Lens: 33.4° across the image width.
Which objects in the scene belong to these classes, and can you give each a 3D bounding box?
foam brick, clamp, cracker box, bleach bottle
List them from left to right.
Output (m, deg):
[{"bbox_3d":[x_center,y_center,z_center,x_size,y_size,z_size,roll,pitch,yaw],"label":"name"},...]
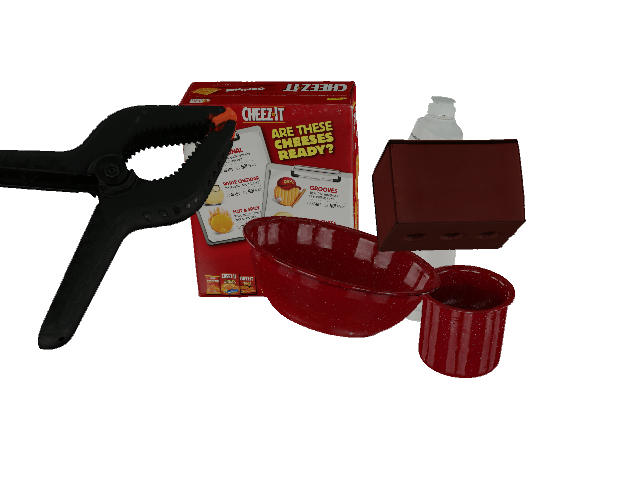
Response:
[{"bbox_3d":[-0.140,-0.028,0.721,0.209,0.165,0.036,-24,-22,-22],"label":"clamp"},{"bbox_3d":[-0.044,-0.048,1.052,0.164,0.214,0.072,0,30,5],"label":"cracker box"},{"bbox_3d":[0.127,-0.039,1.238,0.068,0.251,0.103,-1,22,-22],"label":"bleach bottle"},{"bbox_3d":[0.073,-0.025,0.620,0.078,0.051,0.053,-2,-19,-9],"label":"foam brick"}]

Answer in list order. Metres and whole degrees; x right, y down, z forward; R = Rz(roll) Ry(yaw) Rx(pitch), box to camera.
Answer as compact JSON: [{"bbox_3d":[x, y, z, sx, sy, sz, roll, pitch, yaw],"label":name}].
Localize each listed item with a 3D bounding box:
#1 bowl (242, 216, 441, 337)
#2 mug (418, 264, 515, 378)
[{"bbox_3d":[0.011,0.033,0.846,0.162,0.055,0.162,14,15,-4],"label":"bowl"},{"bbox_3d":[0.137,0.075,1.056,0.093,0.081,0.117,-3,28,-11],"label":"mug"}]
